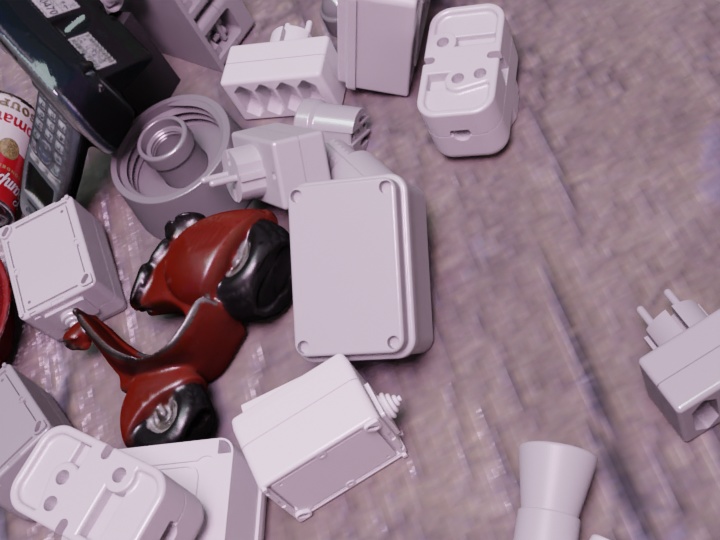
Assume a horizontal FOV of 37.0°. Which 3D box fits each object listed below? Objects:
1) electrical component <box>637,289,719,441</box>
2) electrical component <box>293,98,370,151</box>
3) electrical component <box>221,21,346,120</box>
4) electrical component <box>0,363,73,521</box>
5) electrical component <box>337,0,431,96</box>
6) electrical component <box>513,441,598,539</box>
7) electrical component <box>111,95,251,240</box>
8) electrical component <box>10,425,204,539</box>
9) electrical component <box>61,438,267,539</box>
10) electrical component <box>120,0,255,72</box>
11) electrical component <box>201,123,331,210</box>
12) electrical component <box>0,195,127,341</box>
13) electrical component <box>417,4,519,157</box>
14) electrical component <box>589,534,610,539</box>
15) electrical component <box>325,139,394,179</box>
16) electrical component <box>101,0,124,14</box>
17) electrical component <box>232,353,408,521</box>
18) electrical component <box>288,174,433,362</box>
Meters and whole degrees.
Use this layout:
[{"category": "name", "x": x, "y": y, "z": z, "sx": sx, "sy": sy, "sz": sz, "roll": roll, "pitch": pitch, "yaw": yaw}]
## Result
[{"category": "electrical component", "x": 0.187, "y": 0.043, "z": 0.608, "sx": 0.066, "sy": 0.047, "sz": 0.076, "roll": -32, "pitch": 54, "yaw": 1}, {"category": "electrical component", "x": -0.020, "y": -0.104, "z": 0.787, "sx": 0.046, "sy": 0.040, "sz": 0.040, "roll": 9, "pitch": 65, "yaw": 21}, {"category": "electrical component", "x": -0.054, "y": -0.162, "z": 0.831, "sx": 0.083, "sy": 0.047, "sz": 0.075, "roll": -1, "pitch": 60, "yaw": 22}, {"category": "electrical component", "x": -0.233, "y": 0.115, "z": 0.733, "sx": 0.062, "sy": 0.061, "sz": 0.096, "roll": -45, "pitch": 46, "yaw": -7}, {"category": "electrical component", "x": 0.021, "y": -0.202, "z": 0.782, "sx": 0.056, "sy": 0.108, "sz": 0.108, "roll": 10, "pitch": 63, "yaw": 4}, {"category": "electrical component", "x": 0.105, "y": 0.132, "z": 0.593, "sx": 0.044, "sy": 0.044, "sz": 0.065, "roll": 3, "pitch": 67, "yaw": 24}, {"category": "electrical component", "x": -0.135, "y": -0.082, "z": 0.807, "sx": 0.108, "sy": 0.060, "sz": 0.108, "roll": -10, "pitch": 57, "yaw": 16}, {"category": "electrical component", "x": -0.140, "y": 0.133, "z": 0.607, "sx": 0.095, "sy": 0.059, "sz": 0.053, "roll": 17, "pitch": 68, "yaw": 30}, {"category": "electrical component", "x": -0.118, "y": 0.153, "z": 0.661, "sx": 0.113, "sy": 0.057, "sz": 0.078, "roll": -9, "pitch": 57, "yaw": 17}, {"category": "electrical component", "x": -0.187, "y": -0.243, "z": 0.898, "sx": 0.186, "sy": 0.105, "sz": 0.060, "roll": 23, "pitch": 71, "yaw": 31}, {"category": "electrical component", "x": -0.072, "y": -0.069, "z": 0.745, "sx": 0.076, "sy": 0.047, "sz": 0.083, "roll": -16, "pitch": 18, "yaw": -23}, {"category": "electrical component", "x": -0.215, "y": 0.006, "z": 0.791, "sx": 0.062, "sy": 0.061, "sz": 0.096, "roll": -26, "pitch": 62, "yaw": 5}, {"category": "electrical component", "x": 0.078, "y": -0.129, "z": 0.749, "sx": 0.054, "sy": 0.059, "sz": 0.095, "roll": -2, "pitch": 60, "yaw": 21}, {"category": "electrical component", "x": 0.129, "y": 0.168, "z": 0.562, "sx": 0.040, "sy": 0.040, "sz": 0.046, "roll": 25, "pitch": 77, "yaw": 32}, {"category": "electrical component", "x": 0.000, "y": -0.060, "z": 0.749, "sx": 0.043, "sy": 0.043, "sz": 0.081, "roll": -41, "pitch": 54, "yaw": -5}, {"category": "electrical component", "x": -0.200, "y": -0.213, "z": 0.820, "sx": 0.062, "sy": 0.043, "sz": 0.043, "roll": 3, "pitch": 62, "yaw": 23}, {"category": "electrical component", "x": -0.020, "y": 0.095, "z": 0.652, "sx": 0.096, "sy": 0.061, "sz": 0.061, "roll": -32, "pitch": 54, "yaw": 2}, {"category": "electrical component", "x": 0.000, "y": 0.000, "z": 0.678, "sx": 0.078, "sy": 0.057, "sz": 0.113, "roll": -4, "pitch": 86, "yaw": 20}]
